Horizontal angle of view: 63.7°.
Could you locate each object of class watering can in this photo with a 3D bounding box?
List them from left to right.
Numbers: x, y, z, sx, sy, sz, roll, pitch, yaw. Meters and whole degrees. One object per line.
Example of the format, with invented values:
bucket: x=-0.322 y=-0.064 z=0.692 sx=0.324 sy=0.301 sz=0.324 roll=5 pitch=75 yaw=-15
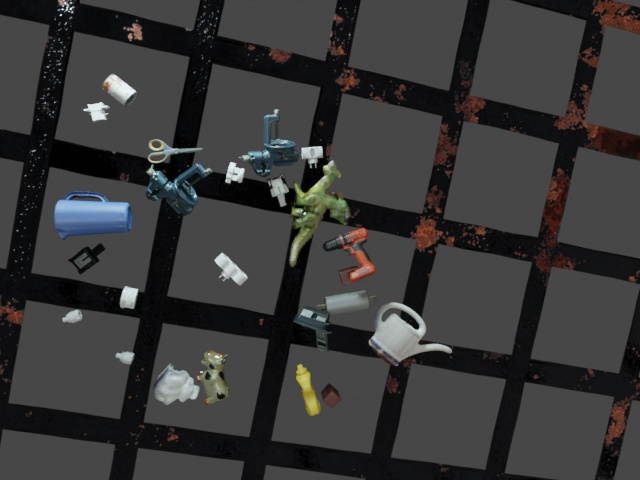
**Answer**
watering can: x=0.340 y=0.402 z=2.029 sx=0.346 sy=0.104 sz=0.224 roll=41 pitch=90 yaw=-8

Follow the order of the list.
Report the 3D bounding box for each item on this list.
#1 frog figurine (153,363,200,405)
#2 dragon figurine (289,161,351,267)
frog figurine: x=-0.539 y=0.559 z=1.936 sx=0.160 sy=0.121 sz=0.139 roll=35 pitch=71 yaw=3
dragon figurine: x=0.006 y=-0.099 z=1.962 sx=0.243 sy=0.123 sz=0.408 roll=2 pitch=95 yaw=-15
